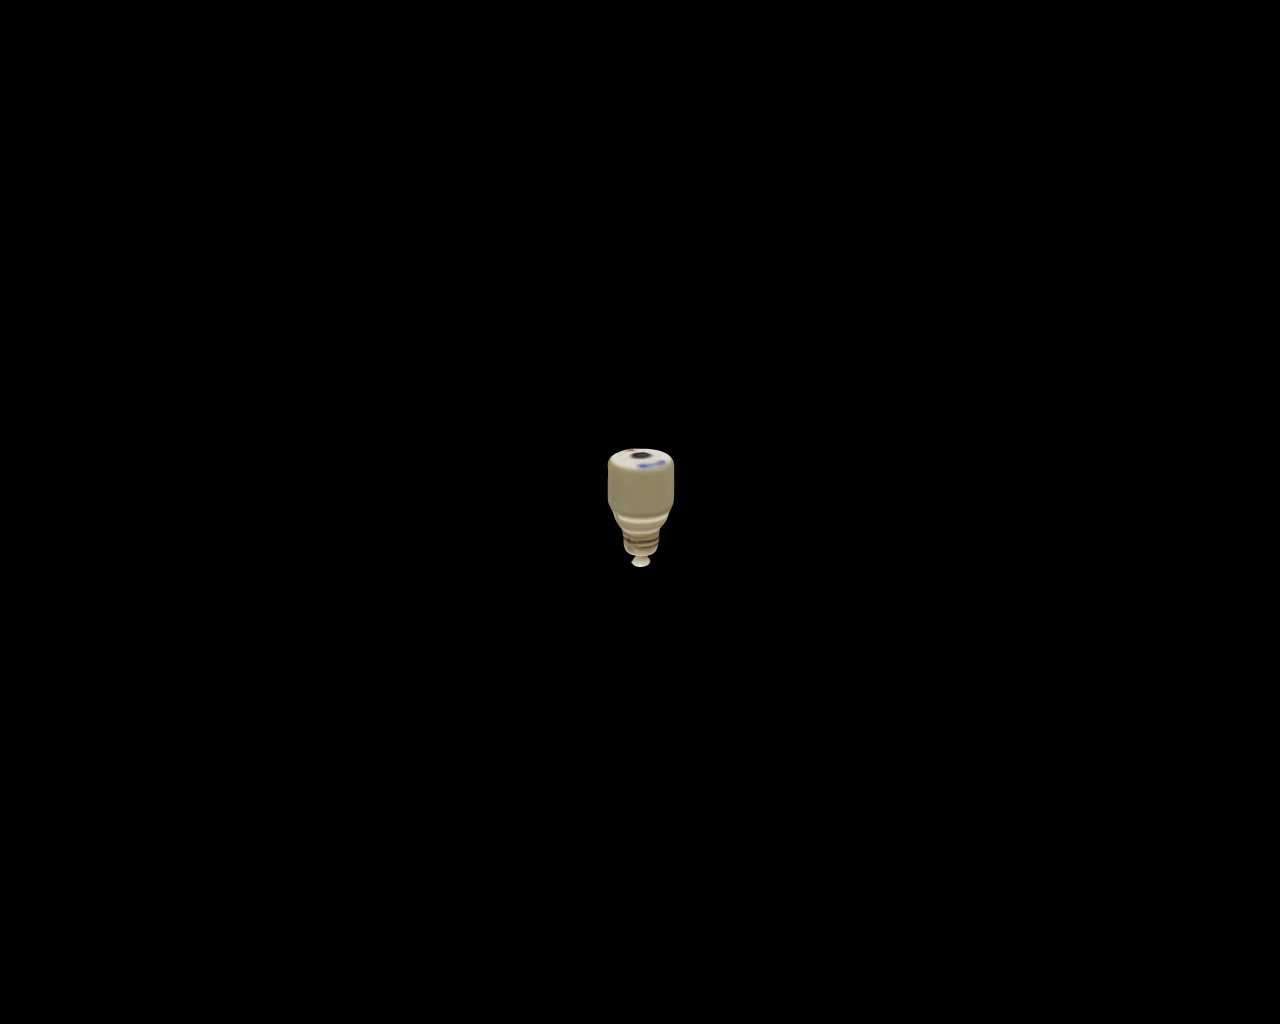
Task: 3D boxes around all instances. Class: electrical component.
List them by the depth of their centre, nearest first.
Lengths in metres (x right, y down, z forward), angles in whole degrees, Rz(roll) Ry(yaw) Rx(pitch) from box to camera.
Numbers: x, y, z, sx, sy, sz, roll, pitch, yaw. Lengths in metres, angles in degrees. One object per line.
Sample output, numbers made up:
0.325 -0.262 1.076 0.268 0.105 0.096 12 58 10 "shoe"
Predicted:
0.001 -0.003 0.650 0.040 0.078 0.040 0 22 0 "electrical component"
